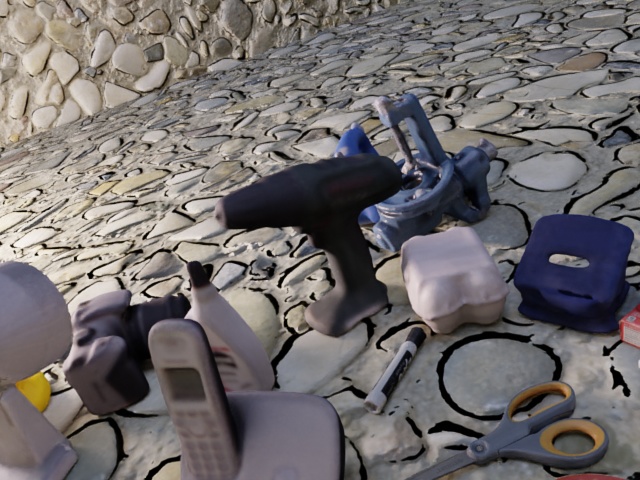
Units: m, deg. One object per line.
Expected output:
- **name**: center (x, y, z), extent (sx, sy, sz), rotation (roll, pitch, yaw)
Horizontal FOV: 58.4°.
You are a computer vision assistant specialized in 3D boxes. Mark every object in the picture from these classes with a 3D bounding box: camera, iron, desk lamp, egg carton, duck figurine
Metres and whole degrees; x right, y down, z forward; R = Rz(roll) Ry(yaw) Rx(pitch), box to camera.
- **camera**: center (-0.225, 0.115, 0.694), extent (0.137, 0.101, 0.143), rotation (-17, 28, -3)
- **iron**: center (0.061, -0.121, 0.937), extent (0.118, 0.142, 0.258), rotation (-7, 29, 15)
- **desk lamp**: center (-0.322, 0.153, 0.553), extent (0.117, 0.214, 0.203), rotation (-5, 30, 18)
- **egg carton**: center (0.152, 0.042, 0.674), extent (0.107, 0.069, 0.150), rotation (-14, 28, 3)
- **duck figurine**: center (-0.375, 0.170, 0.683), extent (0.077, 0.086, 0.104), rotation (-19, 28, -8)

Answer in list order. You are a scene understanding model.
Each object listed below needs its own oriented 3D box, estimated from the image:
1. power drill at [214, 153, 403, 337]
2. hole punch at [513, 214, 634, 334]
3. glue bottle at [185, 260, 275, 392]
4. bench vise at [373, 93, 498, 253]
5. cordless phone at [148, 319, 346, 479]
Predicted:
- **power drill**: center (0.006, 0.002, 0.669), extent (0.230, 0.209, 0.075), rotation (-30, 31, -25)
- **hole punch**: center (0.271, 0.033, 0.610), extent (0.108, 0.091, 0.101), rotation (11, 37, 39)
- **glue bottle**: center (-0.105, 0.094, 0.595), extent (0.078, 0.173, 0.037), rotation (-5, 30, 19)
- **bench vise**: center (0.146, -0.113, 0.798), extent (0.121, 0.220, 0.208), rotation (16, 41, 44)
- **cordless phone**: center (-0.061, 0.144, 0.470), extent (0.147, 0.185, 0.094), rotation (-7, 29, 16)
